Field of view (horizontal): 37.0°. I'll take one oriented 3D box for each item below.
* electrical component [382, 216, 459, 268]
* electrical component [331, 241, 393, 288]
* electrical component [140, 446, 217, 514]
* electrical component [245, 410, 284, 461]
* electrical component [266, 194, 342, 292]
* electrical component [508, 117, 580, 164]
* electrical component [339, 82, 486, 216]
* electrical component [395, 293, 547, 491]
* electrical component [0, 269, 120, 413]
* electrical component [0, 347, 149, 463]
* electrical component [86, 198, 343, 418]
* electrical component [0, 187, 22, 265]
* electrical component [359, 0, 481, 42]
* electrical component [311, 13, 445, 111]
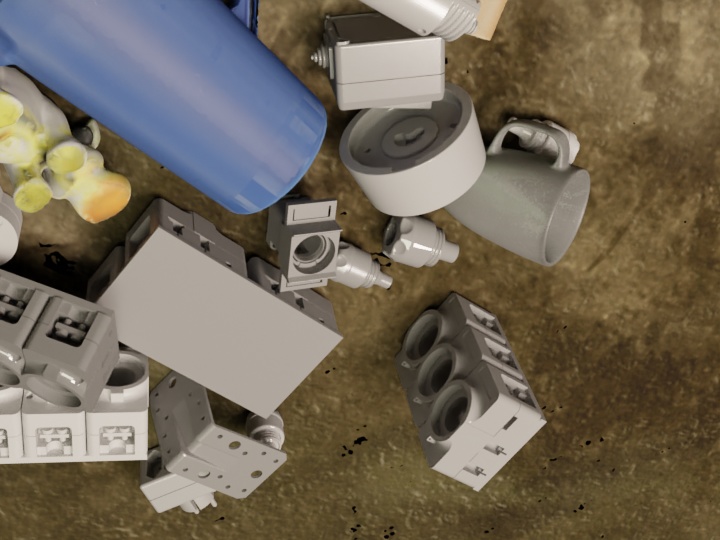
[{"bbox_3d":[0.053,-0.022,0.910,0.062,0.043,0.043,17,118,-22],"label":"electrical component"},{"bbox_3d":[0.000,0.000,0.920,0.061,0.035,0.035,23,115,-26],"label":"electrical component"},{"bbox_3d":[-0.160,0.201,1.011,0.066,0.047,0.076,-22,124,4],"label":"electrical component"},{"bbox_3d":[-0.086,0.155,0.987,0.035,0.061,0.035,-5,123,-8],"label":"electrical component"},{"bbox_3d":[-0.048,-0.027,0.875,0.042,0.063,0.081,-8,125,-25],"label":"electrical component"},{"bbox_3d":[0.147,-0.107,0.879,0.061,0.035,0.035,24,115,-22],"label":"electrical component"},{"bbox_3d":[0.045,-0.088,0.831,0.108,0.108,0.060,-25,130,5],"label":"electrical component"},{"bbox_3d":[0.088,0.100,0.931,0.062,0.150,0.089,29,113,-27],"label":"electrical component"},{"bbox_3d":[-0.271,0.051,0.834,0.150,0.061,0.089,20,150,2],"label":"electrical component"},{"bbox_3d":[-0.255,0.109,0.908,0.150,0.089,0.061,0,122,-11],"label":"electrical component"},{"bbox_3d":[-0.122,0.032,0.901,0.186,0.060,0.105,33,111,-27],"label":"electrical component"},{"bbox_3d":[-0.299,-0.058,0.801,0.052,0.073,0.138,-17,124,0],"label":"electrical component"},{"bbox_3d":[0.042,-0.176,0.700,0.081,0.043,0.043,24,115,-23],"label":"electrical component"},{"bbox_3d":[0.012,-0.155,0.805,0.096,0.061,0.061,-7,124,-7],"label":"electrical component"}]
